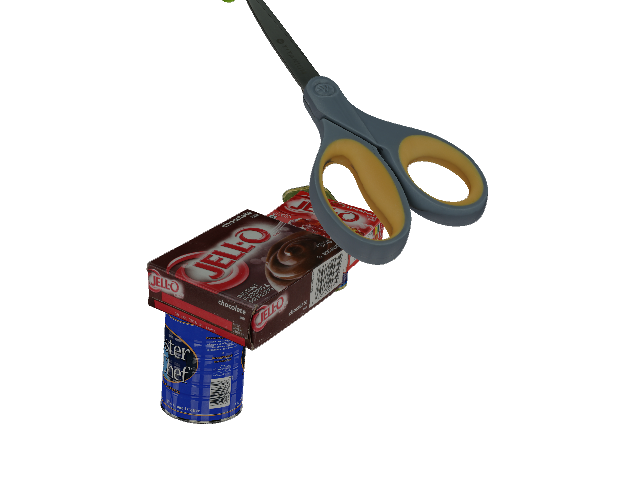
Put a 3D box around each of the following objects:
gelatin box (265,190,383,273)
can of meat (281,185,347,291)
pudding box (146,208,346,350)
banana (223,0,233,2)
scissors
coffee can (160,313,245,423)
[{"bbox_3d":[0.002,-0.010,0.945,0.089,0.030,0.073,18,31,23],"label":"gelatin box"},{"bbox_3d":[-0.005,0.000,1.214,0.057,0.084,0.102,-12,38,-20],"label":"can of meat"},{"bbox_3d":[-0.048,0.023,0.726,0.090,0.039,0.113,21,29,27],"label":"pudding box"},{"bbox_3d":[-0.120,-0.202,0.684,0.198,0.069,0.037,19,-34,27],"label":"banana"},{"bbox_3d":[0.022,-0.068,0.547,0.096,0.202,0.016,-2,-41,-14],"label":"scissors"},{"bbox_3d":[-0.141,0.138,1.304,0.103,0.140,0.103,5,18,-2],"label":"coffee can"}]
